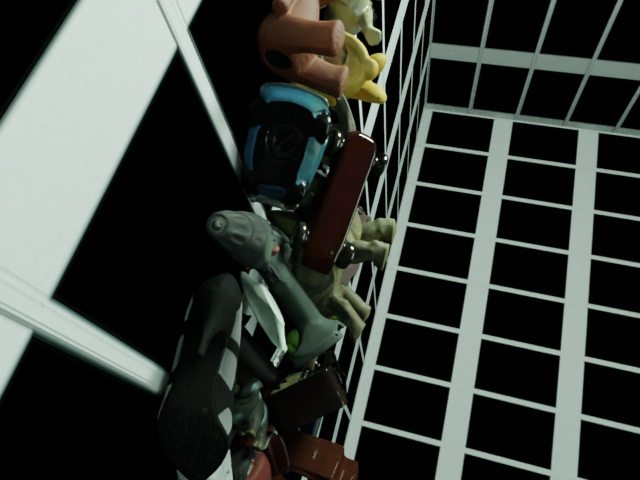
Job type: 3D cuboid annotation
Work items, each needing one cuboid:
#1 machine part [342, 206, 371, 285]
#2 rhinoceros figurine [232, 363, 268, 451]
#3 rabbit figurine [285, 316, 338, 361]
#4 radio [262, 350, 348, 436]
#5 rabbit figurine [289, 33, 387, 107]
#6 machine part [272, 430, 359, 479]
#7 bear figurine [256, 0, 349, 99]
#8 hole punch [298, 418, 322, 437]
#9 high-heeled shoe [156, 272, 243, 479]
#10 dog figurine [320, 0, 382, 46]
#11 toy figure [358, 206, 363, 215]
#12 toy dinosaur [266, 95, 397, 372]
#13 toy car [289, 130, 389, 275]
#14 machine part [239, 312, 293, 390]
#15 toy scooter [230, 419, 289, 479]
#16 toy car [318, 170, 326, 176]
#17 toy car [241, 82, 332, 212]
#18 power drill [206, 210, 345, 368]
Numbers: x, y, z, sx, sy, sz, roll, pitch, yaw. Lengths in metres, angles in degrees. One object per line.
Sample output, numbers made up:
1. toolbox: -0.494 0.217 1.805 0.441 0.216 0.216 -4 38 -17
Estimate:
1. machine part: 0.048 0.010 1.102 0.179 0.056 0.179 -45 143 -49
2. rhinoceros figurine: -0.111 0.236 0.801 0.190 0.073 0.112 87 20 -46
3. rabbit figurine: -0.024 0.167 1.110 0.170 0.121 0.159 -60 173 -3
4. radio: -0.022 0.270 0.983 0.229 0.131 0.073 44 21 -87
5. rabbit figurine: 0.029 -0.271 0.872 0.173 0.162 0.121 152 -62 -84
6. machine part: -0.032 0.479 1.057 0.087 0.201 0.201 -57 155 -53
7. bear figurine: -0.004 -0.303 0.704 0.120 0.132 0.196 77 32 -66
8. hole punch: -0.061 0.393 1.163 0.116 0.092 0.142 -44 -153 57
9. high-heeled shoe: -0.136 0.164 0.655 0.145 0.086 0.248 -86 -173 -62
10. dog figurine: 0.050 -0.432 0.935 0.191 0.121 0.172 -86 -179 -53
11. toy figure: 0.001 -0.001 0.940 0.180 0.082 0.089 -54 178 18
12. toy dinosaur: 0.013 -0.004 0.837 0.105 0.199 0.470 -55 160 -73
13. toy car: 0.024 -0.053 0.737 0.053 0.089 0.202 2 -109 70
14. machine part: -0.096 0.146 0.720 0.138 0.039 0.084 49 28 -12
15. toy scooter: -0.101 0.370 0.890 0.184 0.075 0.135 -65 138 -61
16. toy car: 0.007 -0.095 1.031 0.202 0.074 0.056 -46 144 -68
17. toy car: -0.043 -0.124 0.725 0.103 0.109 0.161 -59 162 -76
18. power drill: -0.057 0.057 0.692 0.086 0.207 0.232 -39 176 4
